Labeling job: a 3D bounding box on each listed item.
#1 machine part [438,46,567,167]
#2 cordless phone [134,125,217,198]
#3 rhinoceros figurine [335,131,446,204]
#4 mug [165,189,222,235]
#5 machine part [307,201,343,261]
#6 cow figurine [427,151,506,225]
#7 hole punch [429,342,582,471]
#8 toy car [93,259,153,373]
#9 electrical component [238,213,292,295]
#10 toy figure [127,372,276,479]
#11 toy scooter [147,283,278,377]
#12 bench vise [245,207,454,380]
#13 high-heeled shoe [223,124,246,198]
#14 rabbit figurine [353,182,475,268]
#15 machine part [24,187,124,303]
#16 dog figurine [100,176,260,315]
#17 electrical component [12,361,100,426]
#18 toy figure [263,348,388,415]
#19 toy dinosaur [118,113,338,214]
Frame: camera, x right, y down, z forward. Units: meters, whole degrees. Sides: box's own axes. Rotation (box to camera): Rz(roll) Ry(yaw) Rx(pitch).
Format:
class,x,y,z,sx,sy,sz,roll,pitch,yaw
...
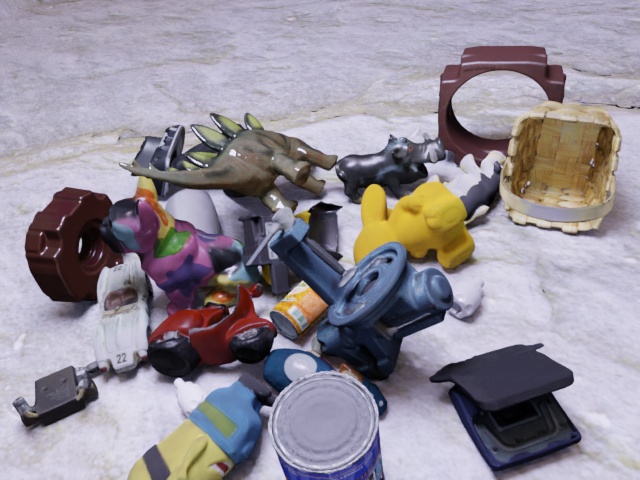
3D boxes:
class,x,y,z,sx,sy,sz,roll,pitch,yaw
machine part,0.311,-0.230,0.939,0.202,0.200,0.087,6,41,18
cordless phone,-0.253,-0.174,1.024,0.184,0.088,0.147,-22,37,22
rhinoceros figurine,0.122,-0.131,0.933,0.190,0.111,0.073,-11,38,10
mug,-0.215,-0.021,0.896,0.109,0.080,0.107,-22,52,-19
machine part,-0.002,-0.003,0.842,0.084,0.039,0.139,15,54,-4
cow figurine,0.263,-0.088,0.888,0.167,0.068,0.098,-30,50,-17
hole punch,0.211,0.179,0.595,0.142,0.092,0.116,-18,13,-6
toy car,-0.284,0.106,0.780,0.073,0.056,0.202,-15,41,-7
electrical component,-0.070,0.019,0.779,0.075,0.119,0.048,-11,2,-39
toy figure,-0.128,0.228,0.595,0.089,0.082,0.180,8,48,47
toy scooter,-0.137,0.112,0.722,0.184,0.075,0.135,-10,34,17
bench vise,0.025,0.057,0.634,0.224,0.240,0.129,-28,25,53
high-heeled shoe,-0.137,-0.158,1.036,0.145,0.086,0.249,-27,42,-24
rabbit figurine,0.119,-0.017,0.805,0.173,0.121,0.162,-34,51,1
machine part,-0.367,0.009,0.824,0.056,0.179,0.179,5,43,13
dog figurine,-0.194,0.002,0.761,0.192,0.219,0.109,-12,44,-2
electrical component,-0.337,0.197,0.695,0.102,0.045,0.078,-19,43,-10
toy figure,0.006,0.174,0.650,0.155,0.057,0.064,13,84,22
toy dinosaur,-0.109,-0.121,0.859,0.199,0.105,0.471,30,21,12
